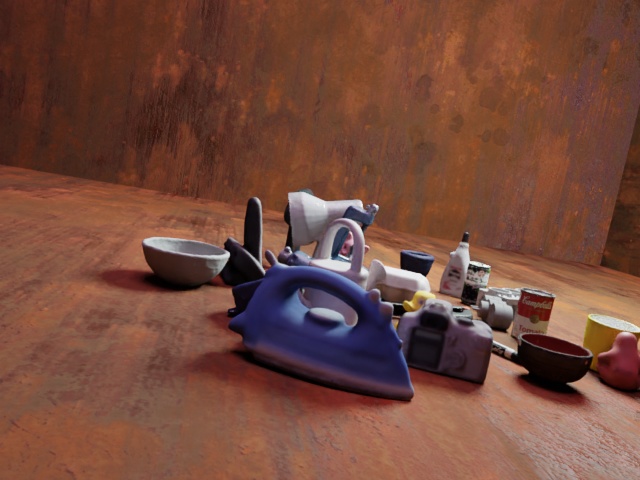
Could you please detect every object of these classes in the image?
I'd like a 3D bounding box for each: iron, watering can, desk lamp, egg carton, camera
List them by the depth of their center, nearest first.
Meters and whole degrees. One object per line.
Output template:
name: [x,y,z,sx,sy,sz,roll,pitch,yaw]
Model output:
iron: [0.014,0.107,0.764,0.257,0.141,0.119,13,7,22]
camera: [0.196,0.144,0.900,0.143,0.101,0.137,12,7,13]
watering can: [0.033,0.061,0.944,0.100,0.194,0.173,15,8,31]
desk lamp: [0.012,0.005,1.289,0.203,0.213,0.118,10,7,-3]
egg carton: [0.177,0.106,1.315,0.150,0.069,0.107,12,7,12]

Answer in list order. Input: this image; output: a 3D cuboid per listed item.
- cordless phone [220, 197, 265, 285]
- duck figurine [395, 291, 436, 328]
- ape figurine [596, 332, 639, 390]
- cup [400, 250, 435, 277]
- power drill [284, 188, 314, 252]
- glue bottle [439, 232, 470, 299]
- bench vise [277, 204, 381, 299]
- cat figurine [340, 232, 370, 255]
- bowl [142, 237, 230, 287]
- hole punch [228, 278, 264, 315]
cordless phone: [-0.151,-0.002,1.214,0.094,0.185,0.147,7,8,-24]
duck figurine: [0.185,0.135,1.024,0.105,0.086,0.077,7,8,-27]
ape figurine: [0.509,0.200,0.960,0.077,0.092,0.076,15,8,30]
cup: [0.260,0.081,1.535,0.118,0.095,0.091,4,9,-43]
power drill: [-0.060,-0.027,1.462,0.075,0.208,0.229,11,7,1]
glue bottle: [0.368,0.064,1.514,0.077,0.173,0.037,15,8,33]
bench vise: [0.025,0.030,1.074,0.207,0.220,0.121,10,7,-3]
cat figurine: [0.070,0.033,1.547,0.067,0.118,0.127,4,9,-41]
bowl: [-0.262,0.047,1.108,0.167,0.075,0.167,10,7,-1]
hole punch: [-0.088,0.089,0.962,0.100,0.091,0.109,15,8,32]
